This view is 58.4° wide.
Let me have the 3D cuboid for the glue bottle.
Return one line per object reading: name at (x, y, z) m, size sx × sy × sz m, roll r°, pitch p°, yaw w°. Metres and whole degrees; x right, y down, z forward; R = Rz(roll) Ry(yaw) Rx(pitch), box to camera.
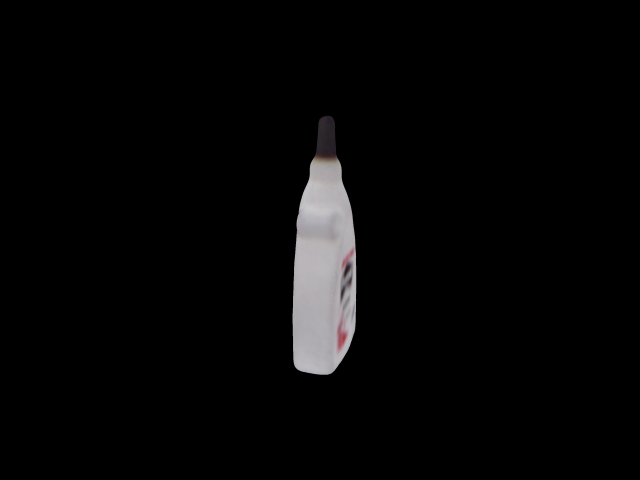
glue bottle at (0.004, 0.001, 0.400) m, size 0.037 × 0.173 × 0.078 m, roll 4°, pitch 20°, yaw 12°
